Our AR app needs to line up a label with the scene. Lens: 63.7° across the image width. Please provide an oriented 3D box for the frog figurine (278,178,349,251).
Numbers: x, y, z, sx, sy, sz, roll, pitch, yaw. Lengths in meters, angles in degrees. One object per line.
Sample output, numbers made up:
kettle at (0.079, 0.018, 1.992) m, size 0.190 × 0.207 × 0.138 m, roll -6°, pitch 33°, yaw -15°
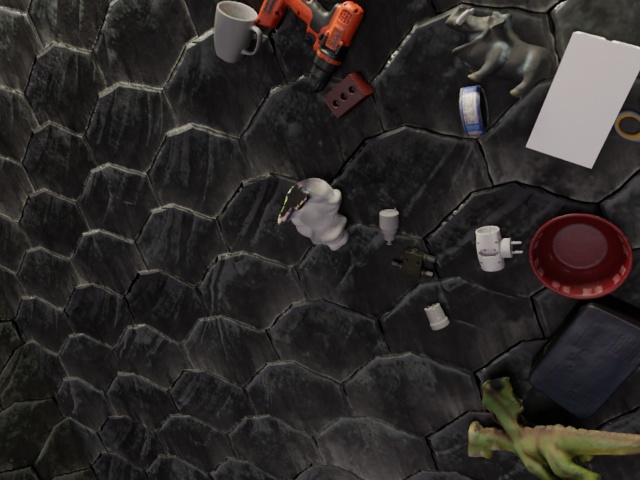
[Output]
frog figurine at (0.003, -0.056, 1.115) m, size 0.158 × 0.125 × 0.135 m, roll 26°, pitch 120°, yaw -27°

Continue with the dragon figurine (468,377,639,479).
dragon figurine at (0.423, 0.372, 1.012) m, size 0.244 × 0.124 × 0.401 m, roll 41°, pitch 139°, yaw 13°
